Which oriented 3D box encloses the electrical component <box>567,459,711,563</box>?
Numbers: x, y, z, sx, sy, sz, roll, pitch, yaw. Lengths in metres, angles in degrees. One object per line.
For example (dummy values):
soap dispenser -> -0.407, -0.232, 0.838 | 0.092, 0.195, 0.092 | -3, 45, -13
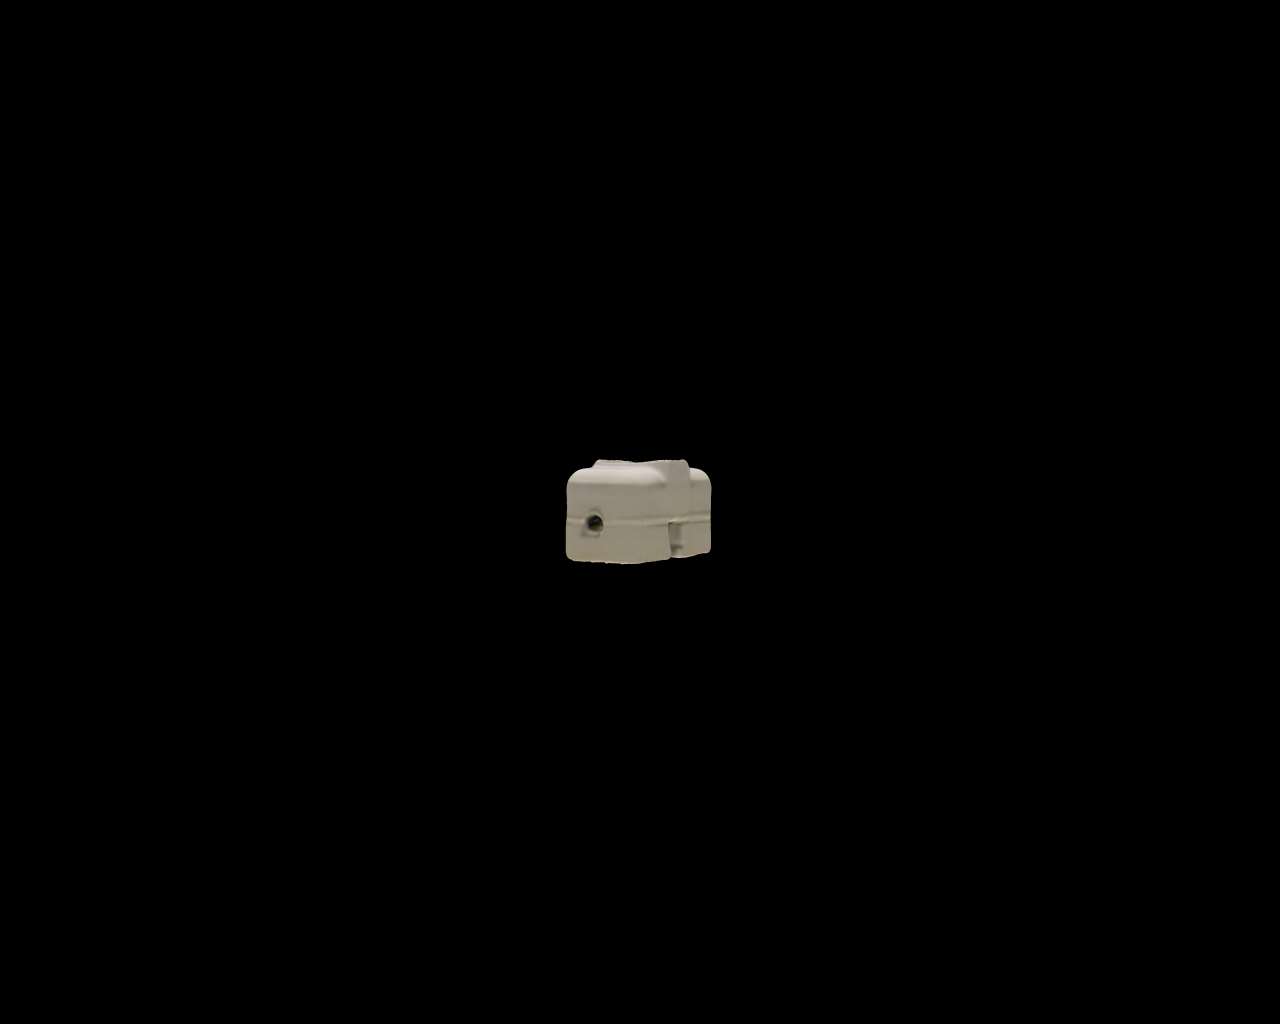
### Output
electrical component -> 0.001, -0.003, 0.650 | 0.054, 0.059, 0.095 | 2, 3, 36
